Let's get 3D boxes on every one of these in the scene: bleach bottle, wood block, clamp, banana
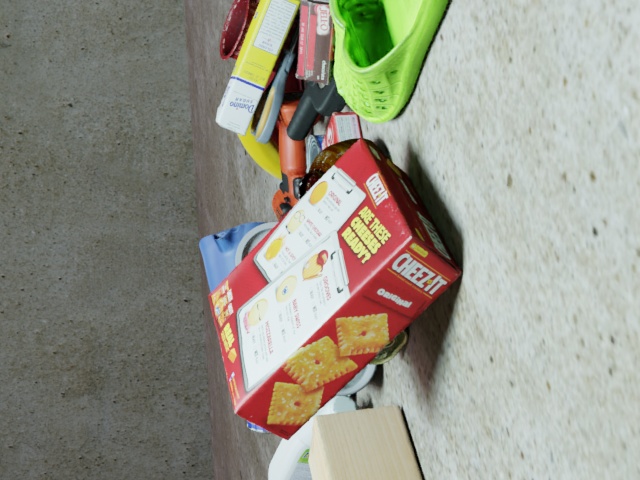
[{"bbox_3d":[0.007,0.247,1.271,0.251,0.102,0.068,114,156,-56],"label":"bleach bottle"},{"bbox_3d":[0.054,0.270,1.013,0.090,0.090,0.206,95,164,-45],"label":"wood block"},{"bbox_3d":[0.005,-0.195,1.174,0.210,0.036,0.164,-171,86,-74],"label":"clamp"},{"bbox_3d":[-0.077,-0.146,1.414,0.037,0.070,0.198,-80,-20,-46],"label":"banana"}]

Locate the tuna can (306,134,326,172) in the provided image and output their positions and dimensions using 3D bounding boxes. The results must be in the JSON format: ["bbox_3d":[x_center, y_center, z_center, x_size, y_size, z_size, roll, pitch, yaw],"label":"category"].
[{"bbox_3d":[0.008,-0.079,1.228,0.086,0.033,0.086,175,90,-79],"label":"tuna can"}]

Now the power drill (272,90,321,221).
[{"bbox_3d":[-0.027,-0.086,1.345,0.184,0.057,0.188,-128,35,-65],"label":"power drill"}]

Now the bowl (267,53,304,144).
[{"bbox_3d":[-0.062,-0.193,1.483,0.162,0.055,0.162,175,90,-79],"label":"bowl"}]

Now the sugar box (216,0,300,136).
[{"bbox_3d":[-0.076,-0.222,1.297,0.093,0.048,0.176,-99,34,-71],"label":"sugar box"}]

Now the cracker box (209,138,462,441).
[{"bbox_3d":[0.005,0.041,0.920,0.214,0.072,0.164,-45,33,17],"label":"cracker box"}]

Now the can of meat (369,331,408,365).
[{"bbox_3d":[0.027,0.066,1.032,0.058,0.102,0.084,-55,32,37],"label":"can of meat"}]

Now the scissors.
[{"bbox_3d":[-0.048,-0.208,1.296,0.096,0.016,0.201,161,126,-69],"label":"scissors"}]

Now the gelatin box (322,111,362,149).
[{"bbox_3d":[0.026,-0.083,1.145,0.073,0.030,0.089,114,148,-67],"label":"gelatin box"}]

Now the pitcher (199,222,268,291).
[{"bbox_3d":[-0.098,0.104,1.660,0.145,0.149,0.243,-40,58,58],"label":"pitcher"}]

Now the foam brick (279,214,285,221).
[{"bbox_3d":[-0.008,0.002,1.238,0.053,0.078,0.051,100,159,-56],"label":"foam brick"}]

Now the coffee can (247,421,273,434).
[{"bbox_3d":[-0.058,0.193,1.516,0.103,0.102,0.140,-154,59,-77],"label":"coffee can"}]

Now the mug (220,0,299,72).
[{"bbox_3d":[-0.071,-0.276,1.384,0.117,0.081,0.093,-61,26,30],"label":"mug"}]

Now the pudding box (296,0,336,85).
[{"bbox_3d":[0.009,-0.219,1.043,0.113,0.039,0.090,-71,-9,-47],"label":"pudding box"}]
